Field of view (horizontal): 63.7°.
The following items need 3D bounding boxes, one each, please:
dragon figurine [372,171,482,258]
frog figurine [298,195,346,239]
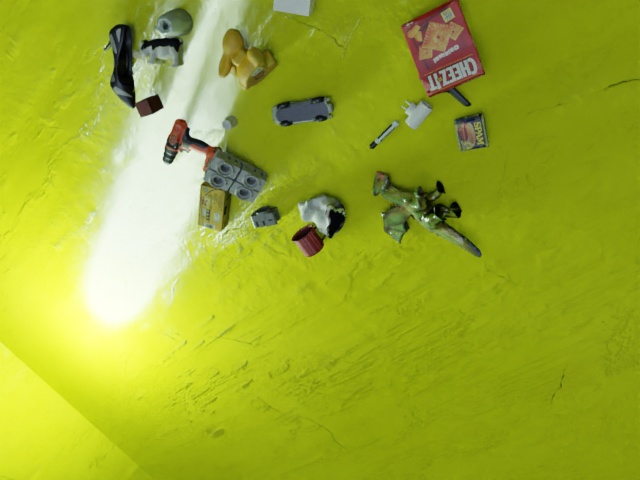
[{"bbox_3d":[0.317,-0.063,1.670,0.240,0.124,0.407,-26,106,44],"label":"dragon figurine"},{"bbox_3d":[0.005,-0.088,1.744,0.161,0.124,0.134,22,139,47],"label":"frog figurine"}]
